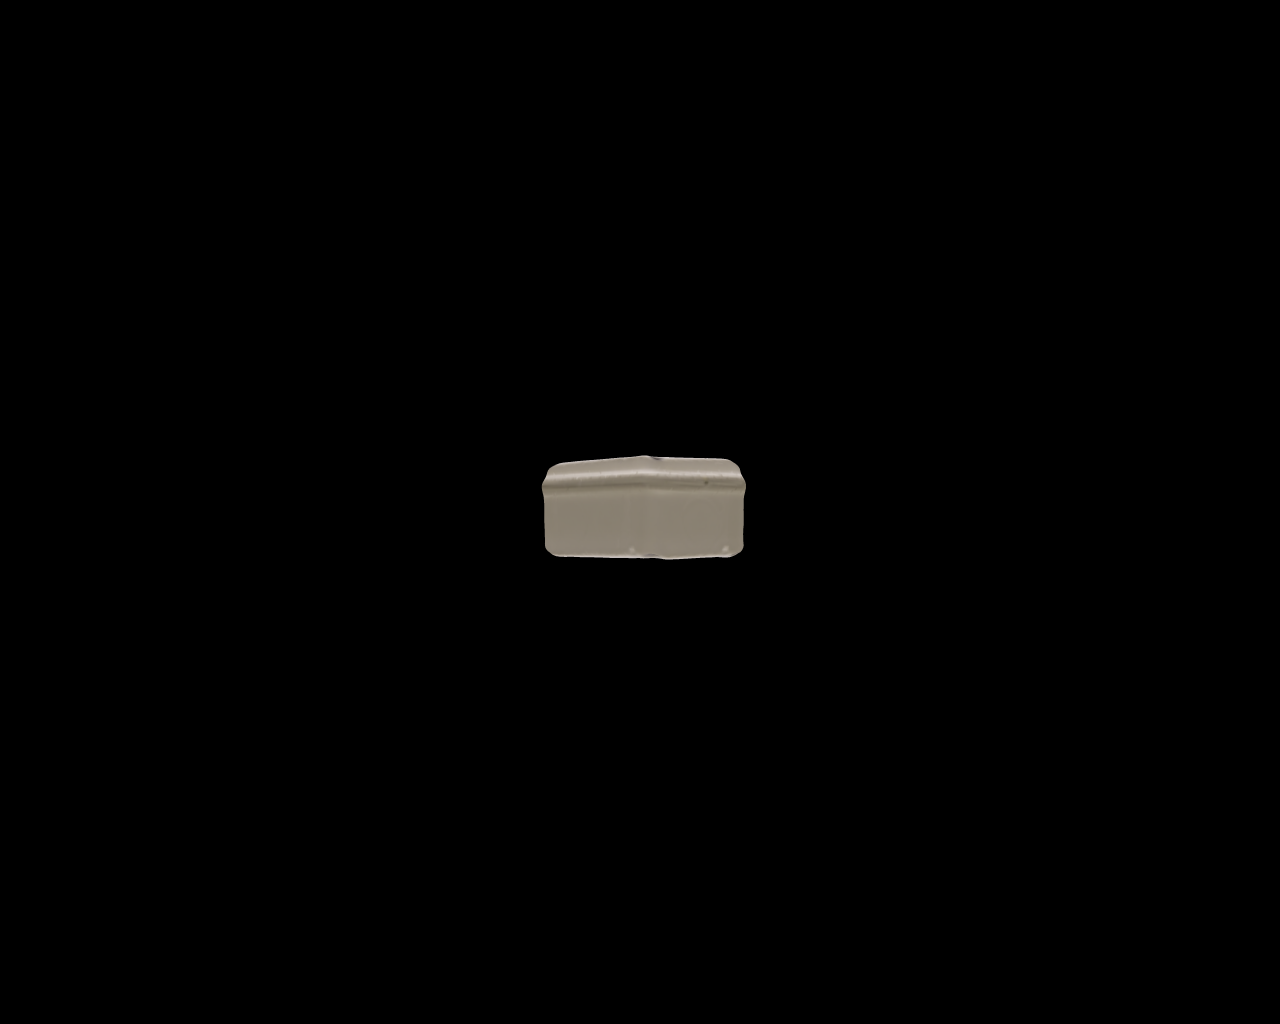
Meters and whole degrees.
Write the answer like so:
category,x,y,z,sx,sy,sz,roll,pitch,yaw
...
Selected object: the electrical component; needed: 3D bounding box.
category,x,y,z,sx,sy,sz,roll,pitch,yaw
electrical component,0.001,-0.003,0.650,0.078,0.057,0.113,0,0,-39
